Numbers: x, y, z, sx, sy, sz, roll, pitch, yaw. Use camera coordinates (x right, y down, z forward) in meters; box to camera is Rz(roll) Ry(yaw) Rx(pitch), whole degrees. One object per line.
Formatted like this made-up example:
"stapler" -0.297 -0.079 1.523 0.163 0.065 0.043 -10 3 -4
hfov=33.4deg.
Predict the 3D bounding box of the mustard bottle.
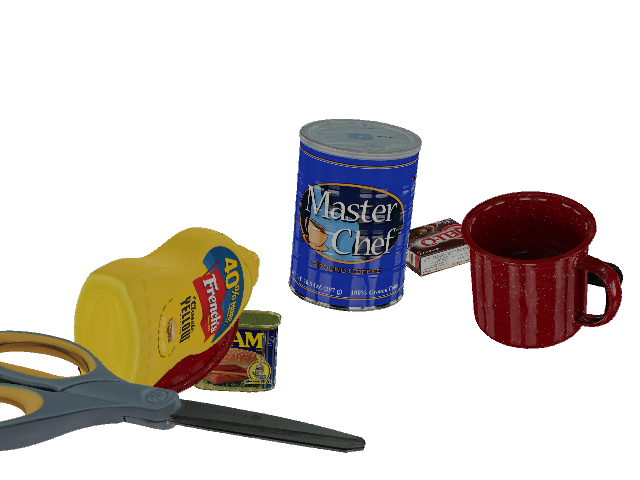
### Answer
"mustard bottle" -0.102 0.042 0.797 0.058 0.096 0.191 12 21 25

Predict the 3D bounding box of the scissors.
"scissors" -0.090 0.081 0.475 0.202 0.016 0.096 15 27 26

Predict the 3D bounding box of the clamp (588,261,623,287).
"clamp" 0.216 0.019 1.068 0.120 0.039 0.171 -9 33 -15

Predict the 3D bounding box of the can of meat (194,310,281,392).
"can of meat" -0.099 0.128 1.240 0.102 0.084 0.057 3 13 0

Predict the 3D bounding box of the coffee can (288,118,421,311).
"coffee can" 0.028 -0.024 0.916 0.103 0.140 0.103 4 21 -2

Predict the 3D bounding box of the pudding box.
"pudding box" 0.174 0.009 1.600 0.113 0.039 0.090 -18 27 -20

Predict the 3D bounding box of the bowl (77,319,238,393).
"bowl" -0.160 0.071 0.992 0.162 0.162 0.055 0 -44 19

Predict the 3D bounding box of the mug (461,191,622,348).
"mug" 0.159 0.026 0.758 0.117 0.081 0.093 18 41 35
